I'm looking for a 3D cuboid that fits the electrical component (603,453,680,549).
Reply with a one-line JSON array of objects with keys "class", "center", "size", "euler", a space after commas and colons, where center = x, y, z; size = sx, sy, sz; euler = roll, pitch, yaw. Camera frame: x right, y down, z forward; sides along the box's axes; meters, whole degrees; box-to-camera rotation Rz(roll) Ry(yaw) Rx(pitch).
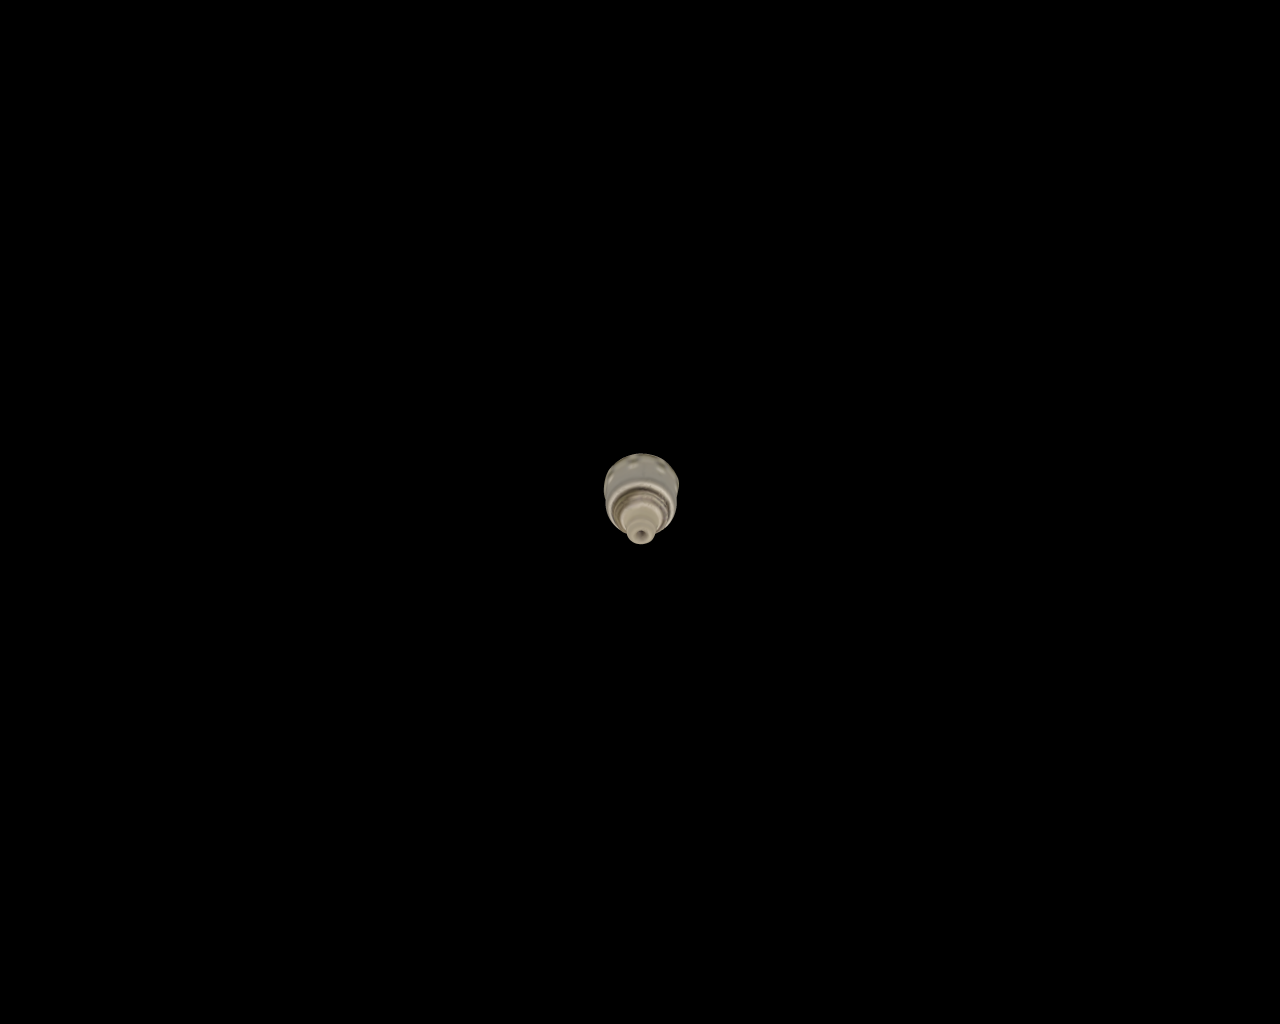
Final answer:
[{"class": "electrical component", "center": [0.001, -0.003, 0.650], "size": [0.048, 0.048, 0.062], "euler": [0, 34, 0]}]
